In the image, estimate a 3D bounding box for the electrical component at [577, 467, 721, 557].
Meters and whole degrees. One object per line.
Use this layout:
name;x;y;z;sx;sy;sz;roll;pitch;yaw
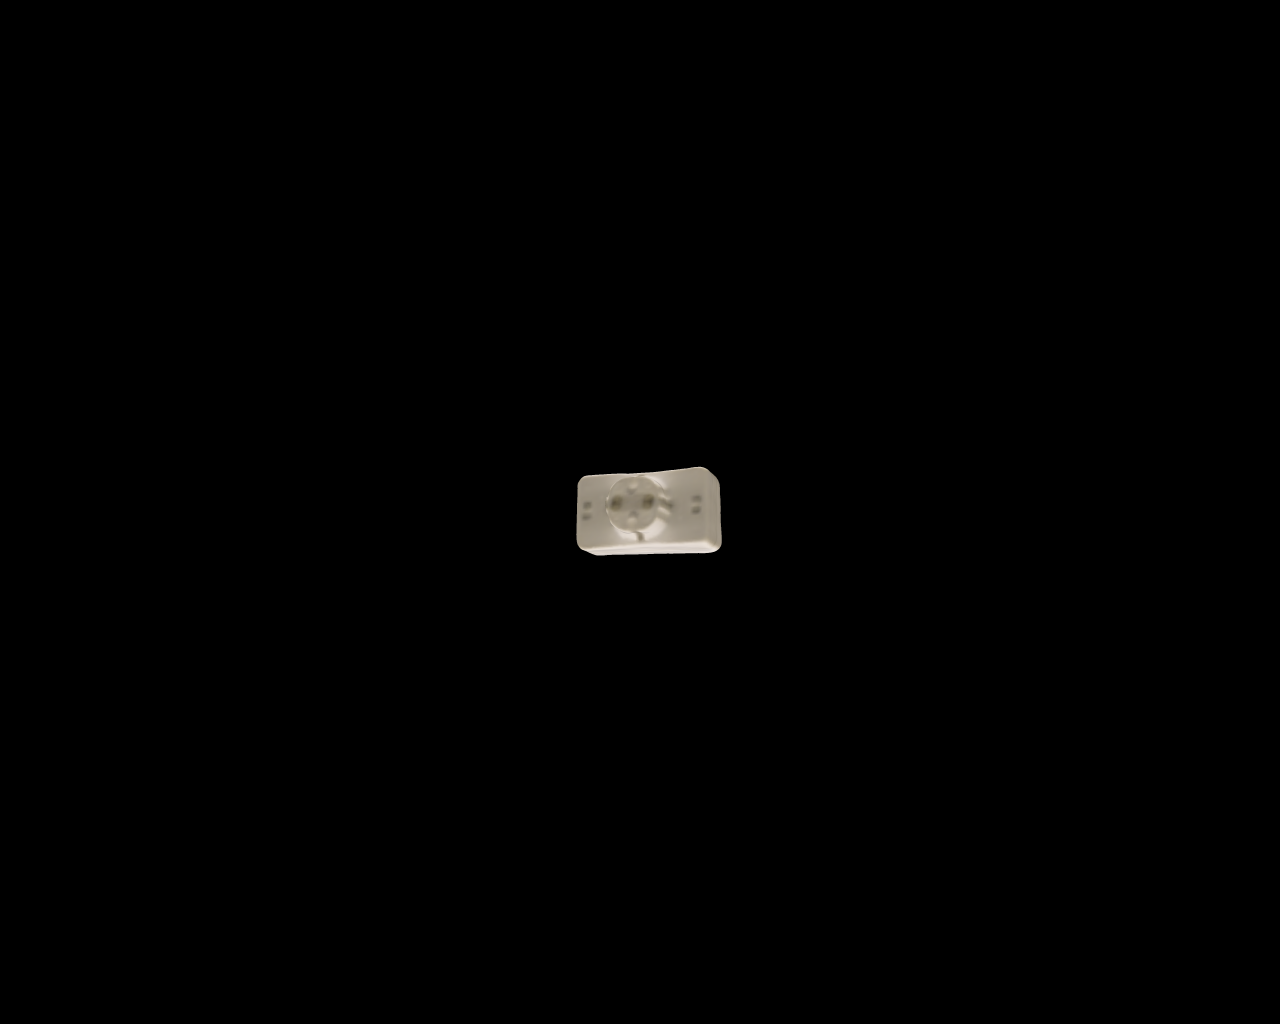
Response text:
electrical component;0.001;-0.003;0.650;0.083;0.047;0.075;-3;-11;16
